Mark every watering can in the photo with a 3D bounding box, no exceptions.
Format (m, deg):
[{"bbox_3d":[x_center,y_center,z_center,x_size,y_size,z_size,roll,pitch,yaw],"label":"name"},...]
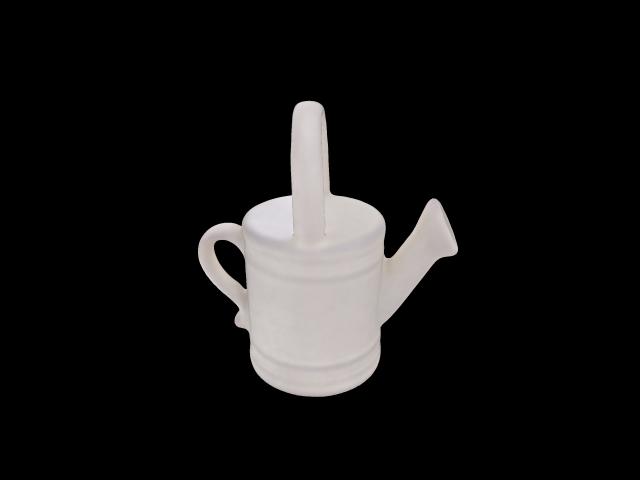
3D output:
[{"bbox_3d":[0.004,0.000,0.402,0.173,0.194,0.100,-7,26,-15],"label":"watering can"}]
